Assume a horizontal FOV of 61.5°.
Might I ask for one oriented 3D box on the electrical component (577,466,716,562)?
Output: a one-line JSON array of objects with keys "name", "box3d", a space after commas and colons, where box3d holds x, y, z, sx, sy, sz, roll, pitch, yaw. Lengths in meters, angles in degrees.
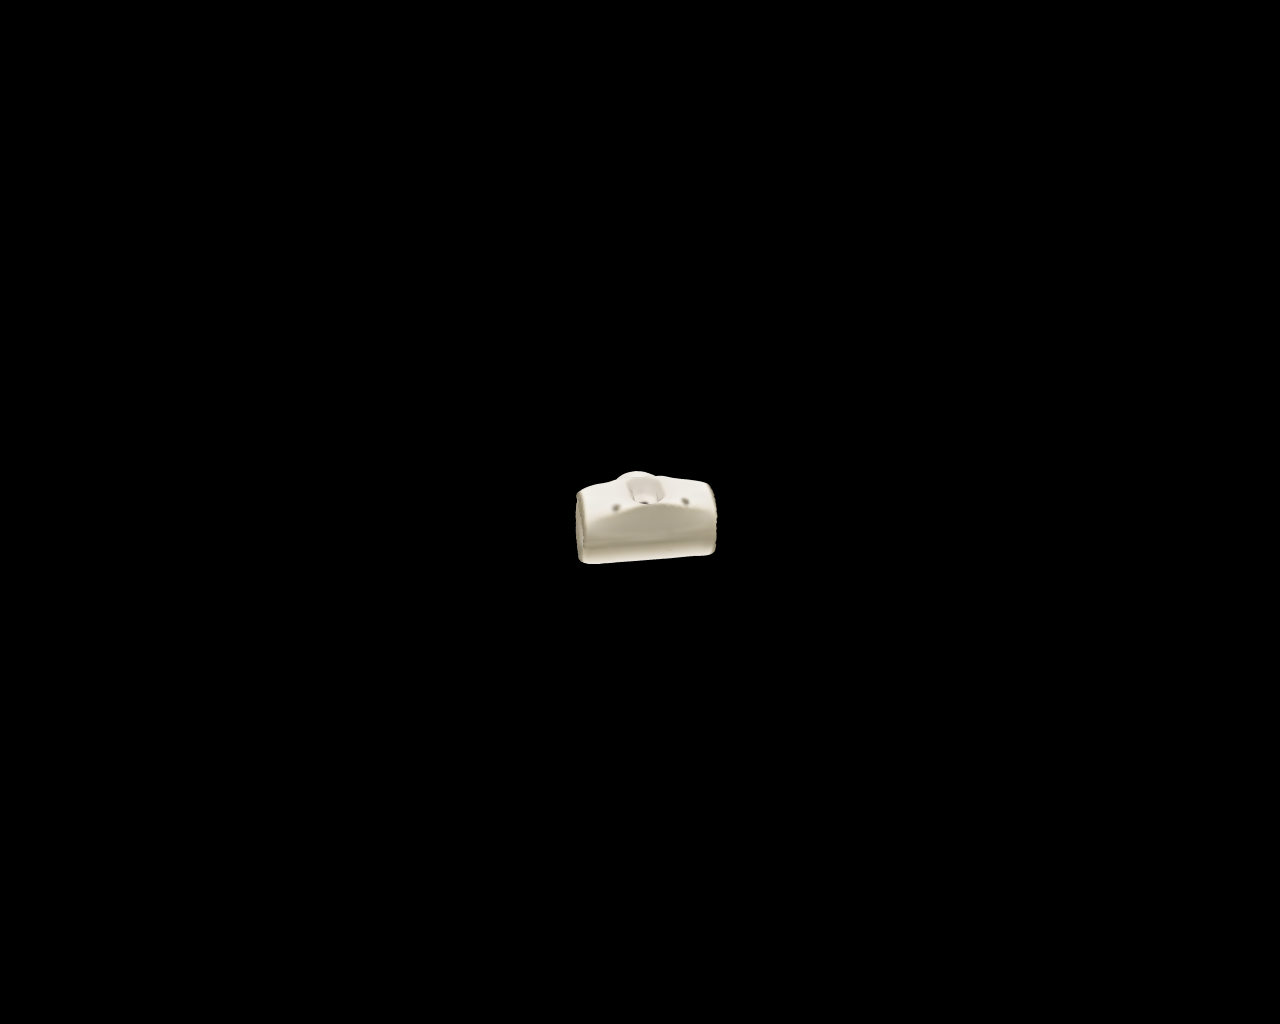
[{"name": "electrical component", "box3d": [0.001, -0.003, 0.650, 0.077, 0.043, 0.079, -4, 28, -7]}]
